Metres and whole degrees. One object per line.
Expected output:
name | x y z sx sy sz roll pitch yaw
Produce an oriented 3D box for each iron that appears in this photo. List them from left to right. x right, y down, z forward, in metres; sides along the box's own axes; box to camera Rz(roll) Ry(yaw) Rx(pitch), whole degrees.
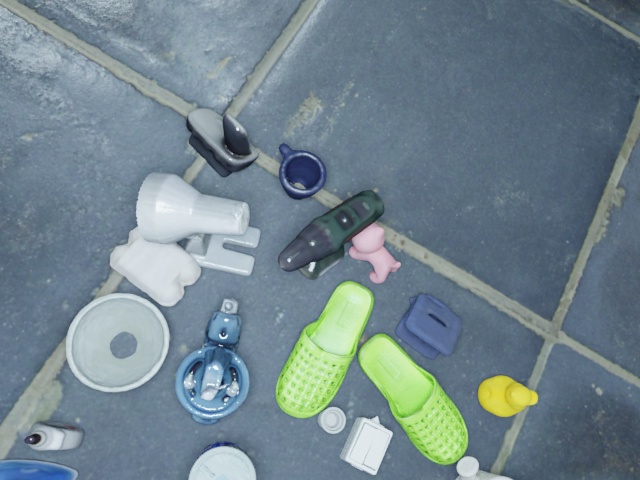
iron | -0.514 0.397 0.862 0.258 0.141 0.118 -13 77 -14

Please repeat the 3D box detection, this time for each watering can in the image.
watering can | 0.297 0.449 0.973 0.173 0.194 0.101 29 71 -1

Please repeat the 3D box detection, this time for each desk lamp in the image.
desk lamp | -0.204 -0.028 1.004 0.203 0.213 0.118 12 72 -7

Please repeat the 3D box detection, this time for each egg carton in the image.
egg carton | -0.297 0.045 1.041 0.150 0.069 0.107 36 71 1

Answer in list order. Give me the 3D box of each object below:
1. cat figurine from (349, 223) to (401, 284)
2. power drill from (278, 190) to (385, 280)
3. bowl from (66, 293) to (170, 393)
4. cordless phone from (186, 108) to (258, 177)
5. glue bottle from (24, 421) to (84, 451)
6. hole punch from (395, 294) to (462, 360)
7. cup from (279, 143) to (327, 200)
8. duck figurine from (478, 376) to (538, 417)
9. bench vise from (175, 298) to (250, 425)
cat figurine | 0.105 0.014 1.101 0.067 0.117 0.128 -42 85 -18
power drill | 0.010 0.004 1.038 0.230 0.208 0.075 -38 84 -18
bowl | -0.343 0.179 0.992 0.167 0.074 0.167 3 74 -10
cordless phone | -0.183 -0.210 1.074 0.147 0.185 0.094 41 71 3
glue bottle | -0.423 0.306 0.888 0.078 0.173 0.037 12 72 -7
hole punch | 0.212 0.161 1.093 0.108 0.091 0.101 35 71 1
cup | -0.047 -0.127 1.124 0.092 0.095 0.118 -35 83 -17
duck figurine | 0.359 0.296 1.085 0.104 0.086 0.077 9 73 -8
bench vise | -0.180 0.197 0.941 0.121 0.219 0.207 -5 75 -12
